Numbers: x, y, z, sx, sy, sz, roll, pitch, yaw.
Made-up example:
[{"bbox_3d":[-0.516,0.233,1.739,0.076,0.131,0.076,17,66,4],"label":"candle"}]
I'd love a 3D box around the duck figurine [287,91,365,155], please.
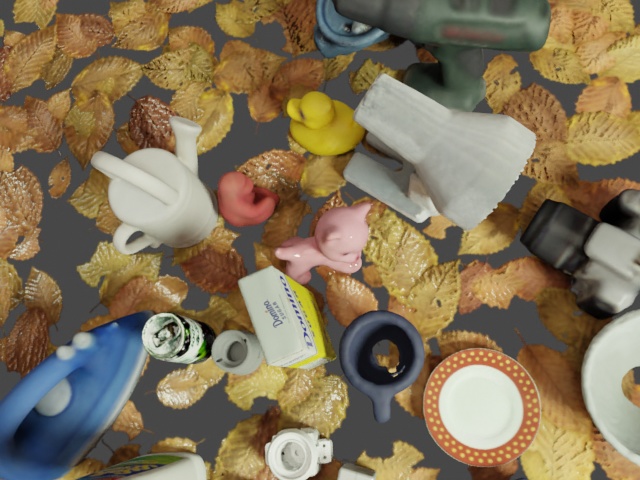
[{"bbox_3d":[0.005,-0.158,0.738,0.104,0.086,0.077,13,78,13],"label":"duck figurine"}]

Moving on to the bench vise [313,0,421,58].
[{"bbox_3d":[0.078,-0.321,0.696,0.207,0.220,0.121,-28,73,2],"label":"bench vise"}]

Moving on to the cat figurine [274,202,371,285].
[{"bbox_3d":[0.006,0.002,0.681,0.127,0.118,0.067,-16,74,5],"label":"cat figurine"}]

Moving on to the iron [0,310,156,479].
[{"bbox_3d":[-0.311,0.176,0.678,0.118,0.141,0.258,37,85,16],"label":"iron"}]

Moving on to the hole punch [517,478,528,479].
[{"bbox_3d":[0.197,0.310,0.585,0.108,0.091,0.101,-29,73,1],"label":"hole punch"}]

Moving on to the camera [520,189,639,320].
[{"bbox_3d":[0.309,-0.004,0.641,0.136,0.101,0.143,33,84,16],"label":"camera"}]

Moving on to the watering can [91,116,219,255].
[{"bbox_3d":[-0.200,-0.067,0.693,0.100,0.194,0.173,5,77,11],"label":"watering can"}]

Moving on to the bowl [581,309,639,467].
[{"bbox_3d":[0.357,0.158,0.606,0.167,0.075,0.167,-2,76,9],"label":"bowl"}]

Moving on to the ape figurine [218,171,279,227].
[{"bbox_3d":[-0.101,-0.058,0.727,0.076,0.092,0.077,-33,73,0],"label":"ape figurine"}]

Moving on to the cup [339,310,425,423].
[{"bbox_3d":[0.072,0.143,0.646,0.091,0.095,0.118,-3,76,9],"label":"cup"}]

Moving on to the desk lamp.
[{"bbox_3d":[0.117,-0.091,0.636,0.203,0.214,0.118,31,83,15],"label":"desk lamp"}]

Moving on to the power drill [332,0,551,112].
[{"bbox_3d":[0.138,-0.226,0.669,0.229,0.208,0.075,3,76,10],"label":"power drill"}]
